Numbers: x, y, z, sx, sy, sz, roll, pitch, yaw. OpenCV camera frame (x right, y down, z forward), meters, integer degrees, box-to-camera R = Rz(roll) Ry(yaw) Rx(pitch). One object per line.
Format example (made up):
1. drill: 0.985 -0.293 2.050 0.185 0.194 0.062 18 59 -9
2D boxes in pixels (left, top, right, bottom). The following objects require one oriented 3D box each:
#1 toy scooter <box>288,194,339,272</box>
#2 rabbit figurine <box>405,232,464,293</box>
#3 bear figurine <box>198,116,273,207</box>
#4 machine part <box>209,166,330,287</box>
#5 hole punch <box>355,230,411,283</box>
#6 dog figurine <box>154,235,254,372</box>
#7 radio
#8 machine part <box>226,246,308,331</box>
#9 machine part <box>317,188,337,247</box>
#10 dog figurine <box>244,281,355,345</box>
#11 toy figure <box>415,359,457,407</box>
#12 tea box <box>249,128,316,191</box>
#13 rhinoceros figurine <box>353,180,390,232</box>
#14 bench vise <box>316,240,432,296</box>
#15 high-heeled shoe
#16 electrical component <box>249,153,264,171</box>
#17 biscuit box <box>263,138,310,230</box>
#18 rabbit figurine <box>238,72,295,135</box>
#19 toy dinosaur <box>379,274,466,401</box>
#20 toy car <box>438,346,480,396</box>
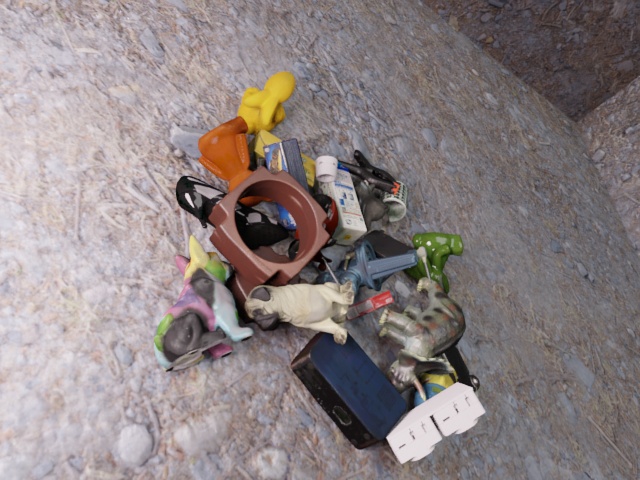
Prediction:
1. toy scooter: -0.002 -0.004 1.202 0.135 0.075 0.184 53 53 -47
2. rabbit figurine: 0.308 0.068 1.448 0.159 0.121 0.170 14 65 -30
3. bear figurine: -0.179 -0.160 1.185 0.195 0.120 0.132 55 15 -13
4. machine part: -0.098 -0.024 1.048 0.201 0.087 0.201 47 56 -7
5. hole punch: 0.149 0.042 1.355 0.116 0.092 0.142 33 36 20
6. dog figurine: -0.222 0.102 0.939 0.191 0.108 0.219 -6 59 -42
7. radio: 0.057 0.288 1.065 0.229 0.073 0.131 49 40 4
8. machine part: -0.108 0.094 1.085 0.179 0.056 0.179 23 45 -25
9. machine part: 0.007 -0.047 1.291 0.039 0.084 0.139 -5 68 -17
10. dog figurine: -0.039 0.120 1.021 0.191 0.172 0.121 11 81 0
11. toy figure: 0.258 0.344 1.197 0.089 0.082 0.180 57 28 -19
12. tea box: -0.097 -0.183 1.314 0.169 0.068 0.098 28 44 -22
13. rhinoceros figurine: 0.118 -0.094 1.396 0.073 0.111 0.190 -15 27 -9
14. bench vise: 0.117 0.064 1.187 0.223 0.241 0.128 -25 99 -74
15. high-heeled shoe: -0.185 -0.062 1.135 0.248 0.086 0.145 11 39 -44
16. electrical component: -0.150 -0.149 1.240 0.063 0.093 0.021 24 31 34
17. biscuit box: -0.069 -0.125 1.229 0.063 0.059 0.202 -26 107 -50
18. rabbit figurine: -0.134 -0.347 1.334 0.122 0.173 0.162 46 34 -8
19. toy dinosaur: 0.259 0.200 1.224 0.192 0.131 0.405 34 46 23
20. toy car: 0.320 0.302 1.308 0.073 0.056 0.202 -4 60 -38
